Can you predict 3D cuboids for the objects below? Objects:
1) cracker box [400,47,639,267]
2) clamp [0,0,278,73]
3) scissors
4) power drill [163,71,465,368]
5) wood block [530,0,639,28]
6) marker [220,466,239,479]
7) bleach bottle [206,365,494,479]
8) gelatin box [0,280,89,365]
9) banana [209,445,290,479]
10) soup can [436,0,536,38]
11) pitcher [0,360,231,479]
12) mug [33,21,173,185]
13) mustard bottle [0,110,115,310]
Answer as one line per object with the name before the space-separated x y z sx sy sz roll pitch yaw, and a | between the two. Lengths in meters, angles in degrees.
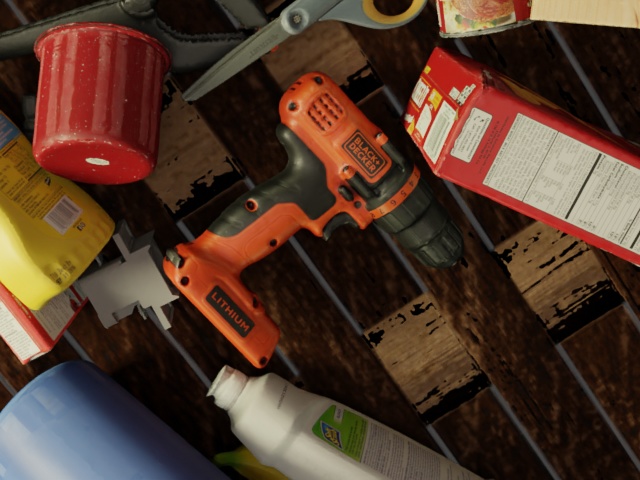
cracker box | 0.172 -0.052 0.732 0.213 0.164 0.072 23 105 -10
clamp | -0.132 -0.165 0.742 0.209 0.036 0.165 25 111 -15
scissors | 0.001 -0.147 0.746 0.096 0.016 0.201 40 85 -21
power drill | -0.005 0.001 0.775 0.187 0.057 0.184 -46 107 -6
wood block | 0.203 -0.247 0.703 0.091 0.090 0.206 10 105 21
marker | -0.125 0.193 0.853 0.121 0.020 0.020 -3 106 -4
bleach bottle | 0.027 0.171 0.827 0.250 0.102 0.068 33 111 -6
gelatin box | -0.209 0.036 0.766 0.030 0.089 0.073 -28 107 19
banana | 0.001 0.218 0.838 0.198 0.069 0.037 38 129 0
soup can | 0.109 -0.197 0.737 0.068 0.068 0.102 -11 106 -1
pitcher | -0.129 0.203 0.749 0.243 0.149 0.145 39 93 18
mug | -0.147 -0.084 0.725 0.093 0.117 0.081 0 72 3
mustard bottle | -0.229 -0.047 0.714 0.058 0.096 0.191 -34 106 33
